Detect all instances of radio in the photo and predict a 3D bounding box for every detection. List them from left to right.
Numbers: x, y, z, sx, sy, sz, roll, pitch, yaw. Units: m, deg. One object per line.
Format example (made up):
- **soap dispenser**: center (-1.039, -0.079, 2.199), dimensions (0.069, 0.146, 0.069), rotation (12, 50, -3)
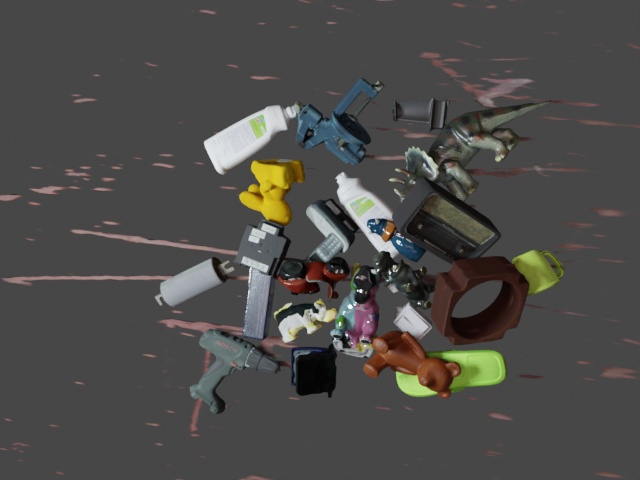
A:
- **radio**: center (0.285, -0.032, 1.228), dimensions (0.229, 0.073, 0.131), rotation (29, 115, -23)

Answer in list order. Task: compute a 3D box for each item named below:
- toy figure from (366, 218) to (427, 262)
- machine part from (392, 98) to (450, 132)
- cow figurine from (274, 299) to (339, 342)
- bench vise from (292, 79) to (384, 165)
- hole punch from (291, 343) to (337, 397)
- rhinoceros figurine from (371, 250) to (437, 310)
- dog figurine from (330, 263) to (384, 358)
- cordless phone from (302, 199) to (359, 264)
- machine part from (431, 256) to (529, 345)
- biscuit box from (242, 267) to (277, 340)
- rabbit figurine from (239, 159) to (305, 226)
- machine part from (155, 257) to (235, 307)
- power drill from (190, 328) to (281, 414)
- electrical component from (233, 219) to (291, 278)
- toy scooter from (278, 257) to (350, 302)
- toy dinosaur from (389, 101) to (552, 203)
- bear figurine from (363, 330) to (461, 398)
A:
- **toy figure**: center (0.181, -0.006, 1.283), dimensions (0.154, 0.058, 0.064), rotation (37, 117, 7)
- **machine part**: center (0.247, -0.313, 1.333), dimensions (0.139, 0.039, 0.084), rotation (9, 103, 9)
- **cow figurine**: center (-0.034, 0.196, 1.406), dimensions (0.167, 0.068, 0.098), rotation (-26, 82, 10)
- **bench vise**: center (0.055, -0.307, 1.319), dimensions (0.223, 0.129, 0.240), rotation (42, 118, -2)
- **hole punch**: center (-0.020, 0.338, 1.409), dimensions (0.116, 0.092, 0.142), rotation (0, 91, -20)
- **rhinoceros figurine**: center (0.205, 0.093, 1.298), dimensions (0.190, 0.112, 0.073), rotation (41, 73, -26)
- **dog figurine**: center (0.107, 0.168, 1.362), dimensions (0.109, 0.191, 0.219), rotation (10, 61, 14)
- **cordless phone**: center (-0.004, -0.005, 1.387), dimensions (0.146, 0.089, 0.184), rotation (47, 119, 4)
- **machine part**: center (0.371, 0.141, 1.260), dimensions (0.201, 0.087, 0.200), rotation (-6, 122, -13)
- **biscuit box**: center (-0.160, 0.162, 1.430), dimensions (0.063, 0.059, 0.202), rotation (9, 94, 10)
- **rabbit figurine**: center (-0.123, -0.117, 1.383), dimensions (0.163, 0.122, 0.173), rotation (-1, 112, 14)
- **machine part**: center (-0.342, 0.113, 1.454), dimensions (0.243, 0.079, 0.079), rotation (-25, 89, 12)
- **power drill**: center (-0.245, 0.361, 1.449), dimensions (0.232, 0.086, 0.207), rotation (31, 102, 9)
- **electrical component**: center (-0.141, 0.017, 1.367), dimensions (0.115, 0.058, 0.134), rotation (22, 88, 8)
- **toy scooter**: center (-0.011, 0.107, 1.372), dimensions (0.184, 0.075, 0.135), rotation (-6, 135, 7)
- **toy dinosaur**: center (0.340, -0.223, 1.286), dimensions (0.192, 0.131, 0.405), rotation (42, 94, 6)
- **bear figurine**: center (0.224, 0.306, 1.285), dimensions (0.196, 0.132, 0.120), rotation (36, 125, 28)
